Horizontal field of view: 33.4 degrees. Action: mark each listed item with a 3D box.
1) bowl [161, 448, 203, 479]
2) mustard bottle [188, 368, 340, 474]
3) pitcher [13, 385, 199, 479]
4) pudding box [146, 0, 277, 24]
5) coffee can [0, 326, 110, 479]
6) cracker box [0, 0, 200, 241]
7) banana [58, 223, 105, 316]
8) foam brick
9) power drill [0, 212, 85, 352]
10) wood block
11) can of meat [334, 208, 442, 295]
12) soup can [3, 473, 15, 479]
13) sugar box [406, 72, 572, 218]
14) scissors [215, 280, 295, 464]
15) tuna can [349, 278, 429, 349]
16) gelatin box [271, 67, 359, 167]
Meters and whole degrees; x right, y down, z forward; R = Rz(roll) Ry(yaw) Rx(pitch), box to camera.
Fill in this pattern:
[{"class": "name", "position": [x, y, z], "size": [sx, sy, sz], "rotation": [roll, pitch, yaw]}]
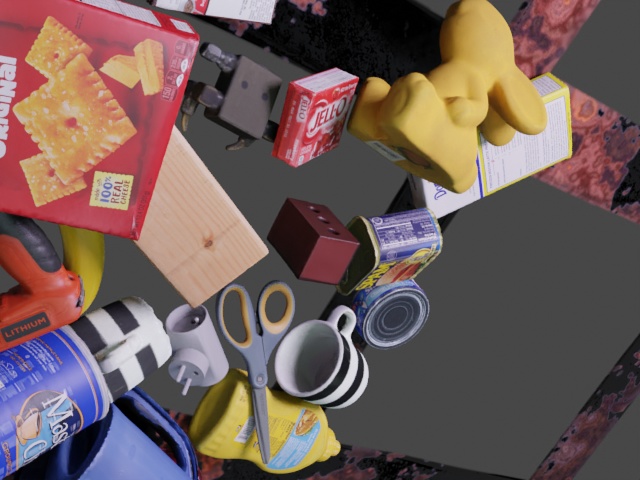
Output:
[{"class": "bowl", "position": [-0.197, 0.307, 1.175], "size": [0.162, 0.055, 0.162], "rotation": [-14, 127, -20]}, {"class": "mustard bottle", "position": [-0.048, 0.211, 1.186], "size": [0.191, 0.058, 0.096], "rotation": [27, 98, -39]}, {"class": "pitcher", "position": [-0.173, 0.268, 1.069], "size": [0.149, 0.145, 0.242], "rotation": [-44, 118, -2]}, {"class": "pudding box", "position": [-0.083, -0.229, 0.870], "size": [0.113, 0.039, 0.090], "rotation": [0, 121, -31]}, {"class": "coffee can", "position": [-0.273, 0.147, 0.940], "size": [0.140, 0.103, 0.103], "rotation": [-30, 135, -36]}, {"class": "cracker box", "position": [-0.211, -0.103, 0.764], "size": [0.213, 0.072, 0.164], "rotation": [13, 108, -24]}, {"class": "banana", "position": [-0.227, 0.004, 0.955], "size": [0.069, 0.037, 0.198], "rotation": [-6, 125, -26]}, {"class": "foam brick", "position": [-0.007, 0.001, 1.049], "size": [0.052, 0.078, 0.051], "rotation": [10, 115, -36]}, {"class": "power drill", "position": [-0.293, 0.007, 0.888], "size": [0.184, 0.057, 0.187], "rotation": [-21, 124, -1]}, {"class": "wood block", "position": [-0.143, -0.047, 0.931], "size": [0.091, 0.090, 0.206], "rotation": [-37, 132, -3]}, {"class": "can of meat", "position": [0.066, 0.010, 1.090], "size": [0.083, 0.057, 0.102], "rotation": [-10, 160, -27]}, {"class": "soup can", "position": [-0.330, 0.265, 1.062], "size": [0.102, 0.069, 0.069], "rotation": [4, 120, -31]}, {"class": "sugar box", "position": [0.174, -0.096, 1.102], "size": [0.176, 0.048, 0.093], "rotation": [-22, 130, -9]}, {"class": "scissors", "position": [-0.051, 0.128, 1.113], "size": [0.096, 0.016, 0.202], "rotation": [-28, 112, -23]}, {"class": "tuna can", "position": [0.077, 0.078, 1.179], "size": [0.086, 0.034, 0.086], "rotation": [-15, 128, -20]}, {"class": "gelatin box", "position": [-0.004, -0.113, 0.973], "size": [0.089, 0.030, 0.073], "rotation": [-32, 144, -57]}]
